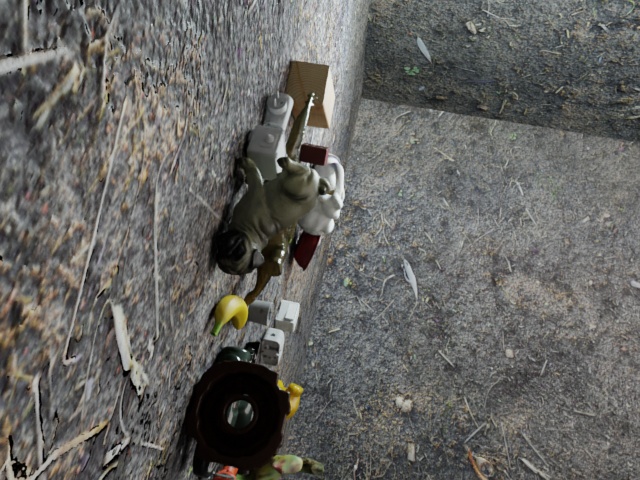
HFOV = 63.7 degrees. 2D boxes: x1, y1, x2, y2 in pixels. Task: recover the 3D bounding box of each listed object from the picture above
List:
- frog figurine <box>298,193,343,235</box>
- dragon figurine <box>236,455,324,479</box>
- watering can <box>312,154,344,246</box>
[{"bbox_3d":[0.005,-0.081,1.607,0.124,0.159,0.136,-37,110,-37],"label":"frog figurine"},{"bbox_3d":[-0.110,0.650,1.455,0.402,0.243,0.125,86,11,-62],"label":"dragon figurine"},{"bbox_3d":[0.015,-0.149,1.778,0.339,0.104,0.230,114,-24,-49],"label":"watering can"}]
